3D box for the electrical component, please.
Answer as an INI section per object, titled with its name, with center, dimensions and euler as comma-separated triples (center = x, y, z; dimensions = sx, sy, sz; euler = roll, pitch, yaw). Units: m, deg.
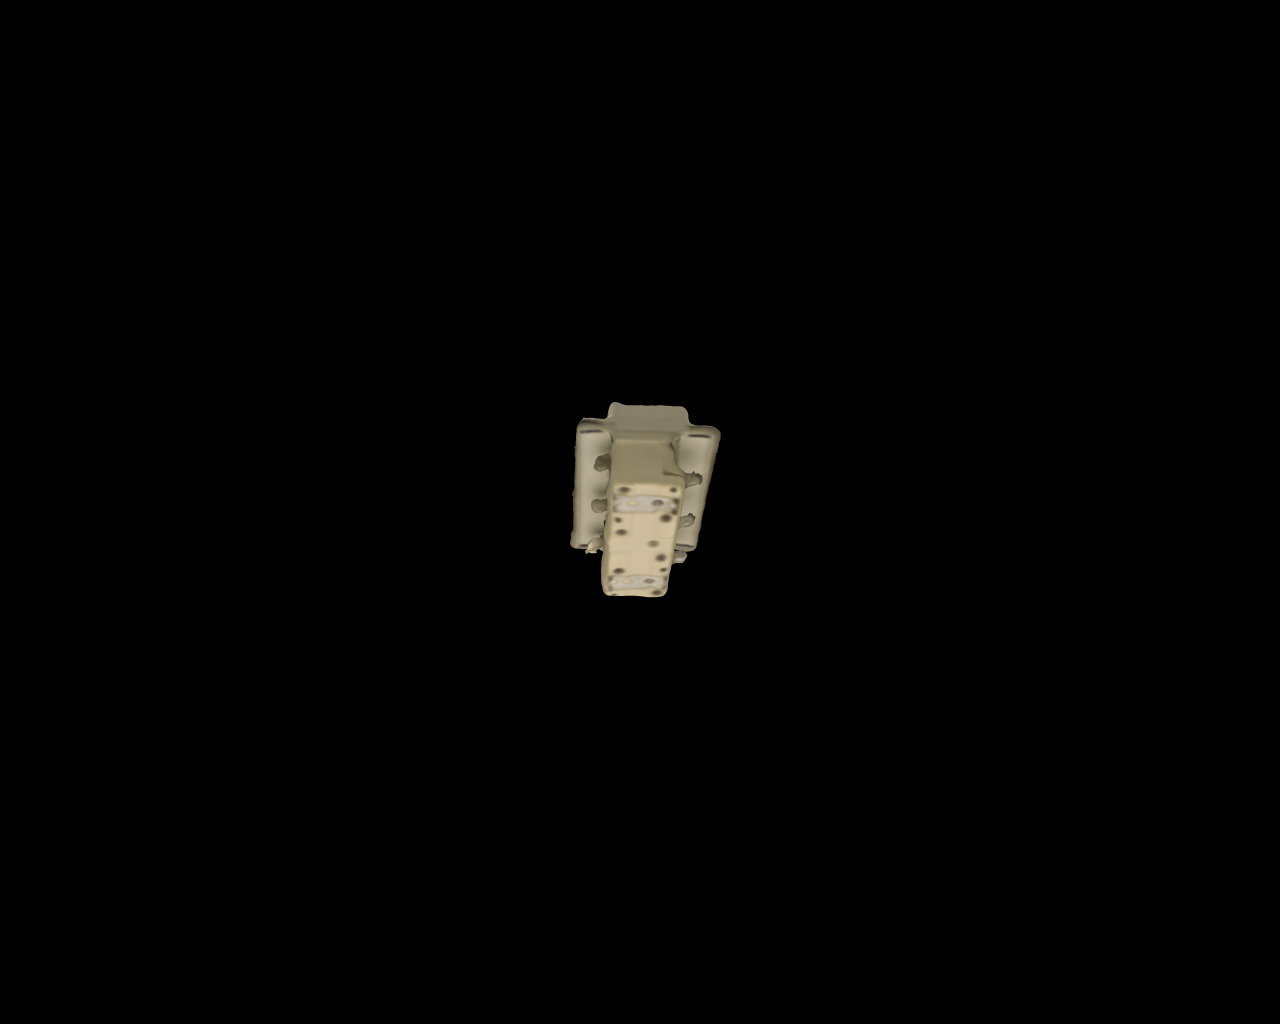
[electrical component]
center = 0.001, -0.003, 0.650
dimensions = 0.079, 0.063, 0.121
euler = 3, -37, -4
